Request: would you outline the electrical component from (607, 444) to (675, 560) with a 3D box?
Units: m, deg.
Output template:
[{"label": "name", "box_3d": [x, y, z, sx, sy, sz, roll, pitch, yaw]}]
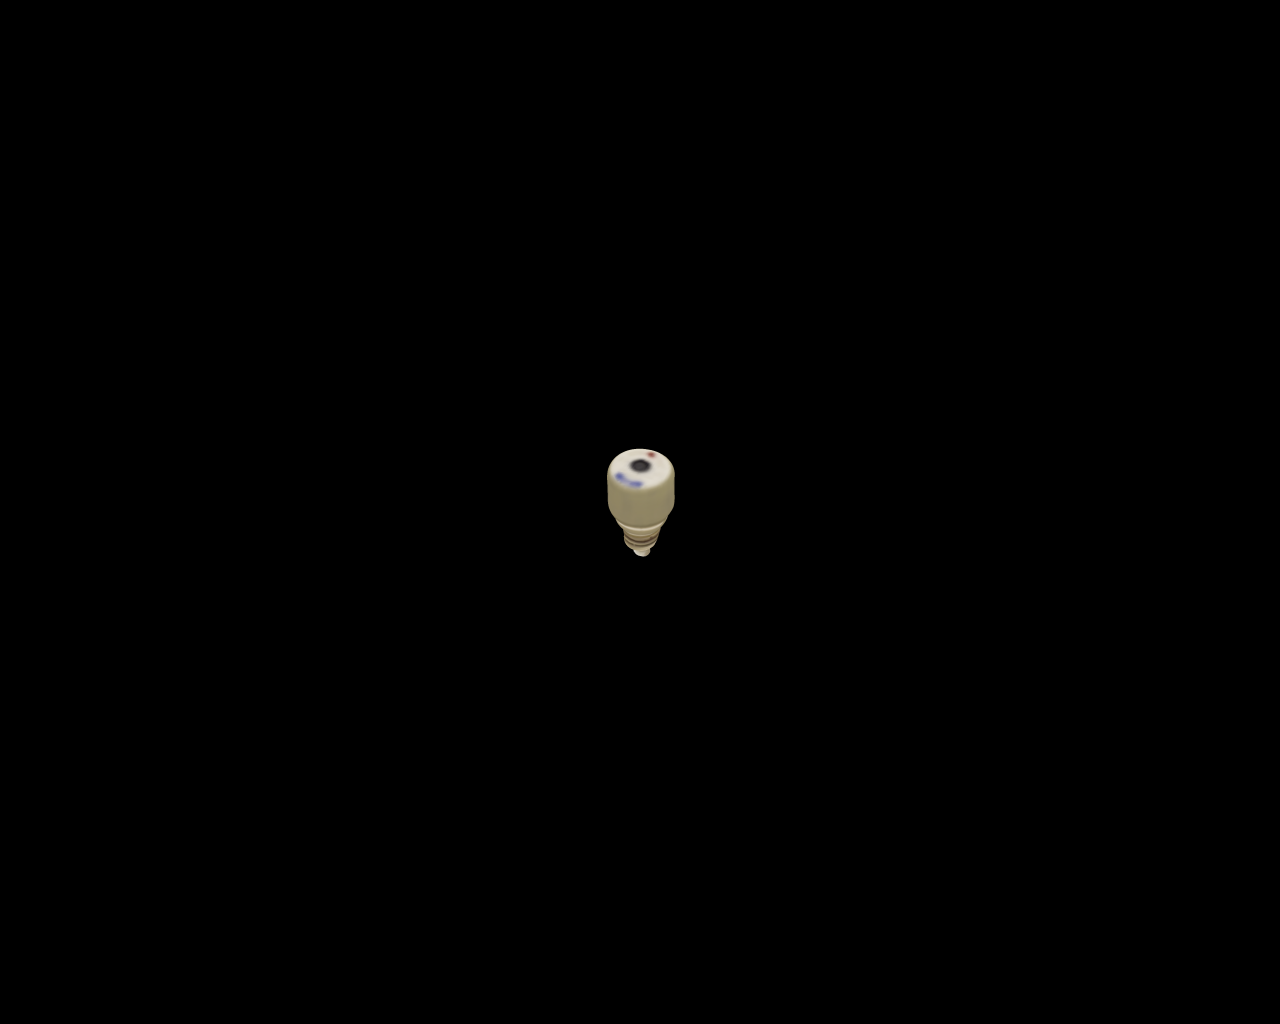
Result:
[{"label": "electrical component", "box_3d": [0.001, -0.003, 0.650, 0.040, 0.078, 0.040, 0, 43, 0]}]
